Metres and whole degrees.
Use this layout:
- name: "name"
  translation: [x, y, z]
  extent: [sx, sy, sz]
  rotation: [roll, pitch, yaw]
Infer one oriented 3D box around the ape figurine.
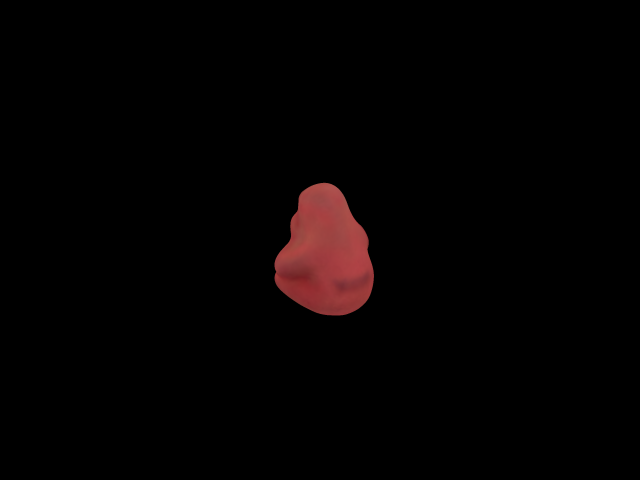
- name: "ape figurine"
  translation: [0.004, 0.001, 0.400]
  extent: [0.078, 0.092, 0.076]
  rotation: [-16, 37, -22]
